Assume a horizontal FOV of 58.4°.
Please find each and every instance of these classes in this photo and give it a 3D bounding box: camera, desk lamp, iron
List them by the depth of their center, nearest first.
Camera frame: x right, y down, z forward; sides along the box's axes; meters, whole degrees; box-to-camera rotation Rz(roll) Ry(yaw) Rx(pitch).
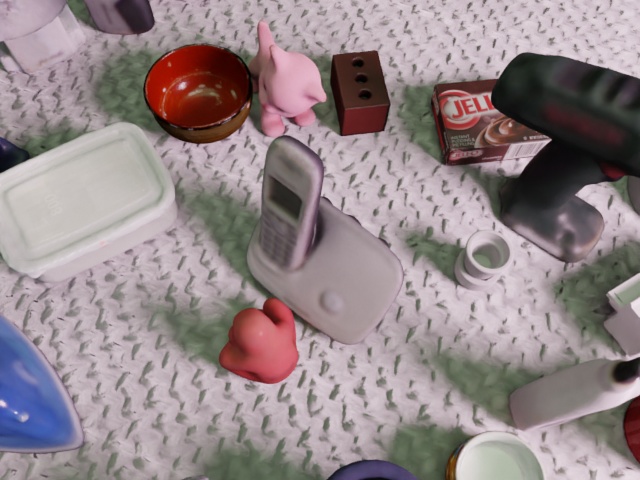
[{"bbox_3d":[-0.316,0.092,0.459,0.258,0.141,0.119,26,67,10],"label":"iron"},{"bbox_3d":[-0.331,-0.270,0.585,0.118,0.213,0.203,-29,69,-14],"label":"desk lamp"},{"bbox_3d":[-0.202,-0.328,0.677,0.136,0.101,0.143,6,65,1],"label":"camera"}]

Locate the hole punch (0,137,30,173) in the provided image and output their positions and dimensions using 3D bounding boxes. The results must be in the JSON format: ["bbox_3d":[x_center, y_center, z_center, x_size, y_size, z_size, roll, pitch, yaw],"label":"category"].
[{"bbox_3d":[-0.368,-0.081,0.564,0.101,0.091,0.109,18,66,7],"label":"hole punch"}]

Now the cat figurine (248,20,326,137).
[{"bbox_3d":[-0.040,-0.173,0.602,0.067,0.118,0.127,-19,67,-10],"label":"cat figurine"}]

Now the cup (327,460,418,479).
[{"bbox_3d":[0.043,0.230,0.432,0.092,0.095,0.117,-20,67,-10],"label":"cup"}]

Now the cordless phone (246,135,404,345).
[{"bbox_3d":[0.004,0.002,0.486,0.147,0.185,0.094,34,69,13],"label":"cordless phone"}]

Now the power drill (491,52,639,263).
[{"bbox_3d":[0.249,-0.063,0.510,0.229,0.208,0.076,35,69,13],"label":"power drill"}]

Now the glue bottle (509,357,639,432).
[{"bbox_3d":[0.209,0.116,0.446,0.078,0.173,0.037,-11,66,-6],"label":"glue bottle"}]

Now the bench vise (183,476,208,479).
[{"bbox_3d":[-0.079,0.261,0.345,0.121,0.220,0.207,-29,69,-14],"label":"bench vise"}]

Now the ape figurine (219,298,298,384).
[{"bbox_3d":[-0.054,0.085,0.497,0.078,0.092,0.076,-28,69,-13],"label":"ape figurine"}]
